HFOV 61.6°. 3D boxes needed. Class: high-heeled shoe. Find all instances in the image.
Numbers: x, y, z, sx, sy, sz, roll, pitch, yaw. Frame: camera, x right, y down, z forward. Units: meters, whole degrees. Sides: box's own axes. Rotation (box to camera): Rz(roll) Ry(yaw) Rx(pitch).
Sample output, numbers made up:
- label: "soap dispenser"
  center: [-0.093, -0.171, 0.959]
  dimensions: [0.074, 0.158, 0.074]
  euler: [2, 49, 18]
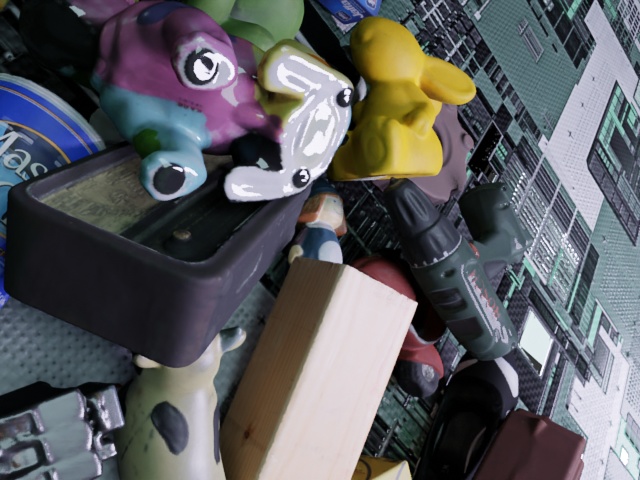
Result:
- label: "high-heeled shoe"
  center: [0.152, 0.210, 0.600]
  dimensions: [0.145, 0.086, 0.248]
  euler: [15, 86, -54]

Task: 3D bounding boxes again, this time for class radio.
- label: "radio"
  center: [-0.097, -0.016, 0.398]
  dimensions: [0.131, 0.073, 0.230]
  euler: [25, 29, 5]

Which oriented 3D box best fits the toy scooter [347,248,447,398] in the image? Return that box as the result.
- label: "toy scooter"
  center: [0.099, 0.075, 0.617]
  dimensions: [0.183, 0.075, 0.135]
  euler: [54, 52, -18]

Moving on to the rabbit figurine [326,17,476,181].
- label: "rabbit figurine"
  center: [0.085, -0.152, 0.577]
  dimensions: [0.162, 0.122, 0.173]
  euler: [-9, 91, -22]

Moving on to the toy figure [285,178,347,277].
- label: "toy figure"
  center: [-0.001, -0.001, 0.570]
  dimensions: [0.064, 0.058, 0.154]
  euler: [62, 32, -63]

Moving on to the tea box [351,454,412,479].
- label: "tea box"
  center: [0.045, 0.295, 0.498]
  dimensions: [0.068, 0.098, 0.169]
  euler: [-6, 80, -41]

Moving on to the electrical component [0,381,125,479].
- label: "electrical component"
  center: [-0.197, 0.130, 0.335]
  dimensions: [0.134, 0.115, 0.058]
  euler: [-16, 92, -41]

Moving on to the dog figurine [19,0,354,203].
- label: "dog figurine"
  center: [-0.104, -0.125, 0.399]
  dimensions: [0.191, 0.108, 0.219]
  euler: [-4, 36, -41]

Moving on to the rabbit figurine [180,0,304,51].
- label: "rabbit figurine"
  center: [-0.095, -0.187, 0.499]
  dimensions: [0.170, 0.159, 0.121]
  euler: [-44, 117, -22]

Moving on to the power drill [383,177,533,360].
- label: "power drill"
  center: [0.171, 0.002, 0.616]
  dimensions: [0.232, 0.086, 0.207]
  euler: [62, 35, -9]

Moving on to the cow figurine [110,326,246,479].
- label: "cow figurine"
  center: [-0.110, 0.129, 0.398]
  dimensions: [0.085, 0.127, 0.195]
  euler: [0, 81, -42]

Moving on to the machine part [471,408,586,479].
- label: "machine part"
  center: [0.209, 0.304, 0.577]
  dimensions: [0.201, 0.087, 0.200]
  euler: [-42, 138, -39]

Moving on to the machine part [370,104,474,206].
- label: "machine part"
  center: [0.128, -0.128, 0.708]
  dimensions: [0.179, 0.056, 0.179]
  euler: [10, 72, -35]

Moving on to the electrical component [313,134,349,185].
- label: "electrical component"
  center: [-0.022, -0.126, 0.571]
  dimensions: [0.047, 0.074, 0.119]
  euler: [10, 43, -35]

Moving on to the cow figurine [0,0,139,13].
- label: "cow figurine"
  center: [-0.229, -0.234, 0.439]
  dimensions: [0.167, 0.068, 0.098]
  euler: [-31, 92, -43]

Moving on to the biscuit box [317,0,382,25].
- label: "biscuit box"
  center: [-0.005, -0.334, 0.624]
  dimensions: [0.202, 0.063, 0.059]
  euler: [24, 82, -43]

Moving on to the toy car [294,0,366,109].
- label: "toy car"
  center: [-0.020, -0.235, 0.617]
  dimensions: [0.201, 0.056, 0.073]
  euler: [49, 47, -14]
